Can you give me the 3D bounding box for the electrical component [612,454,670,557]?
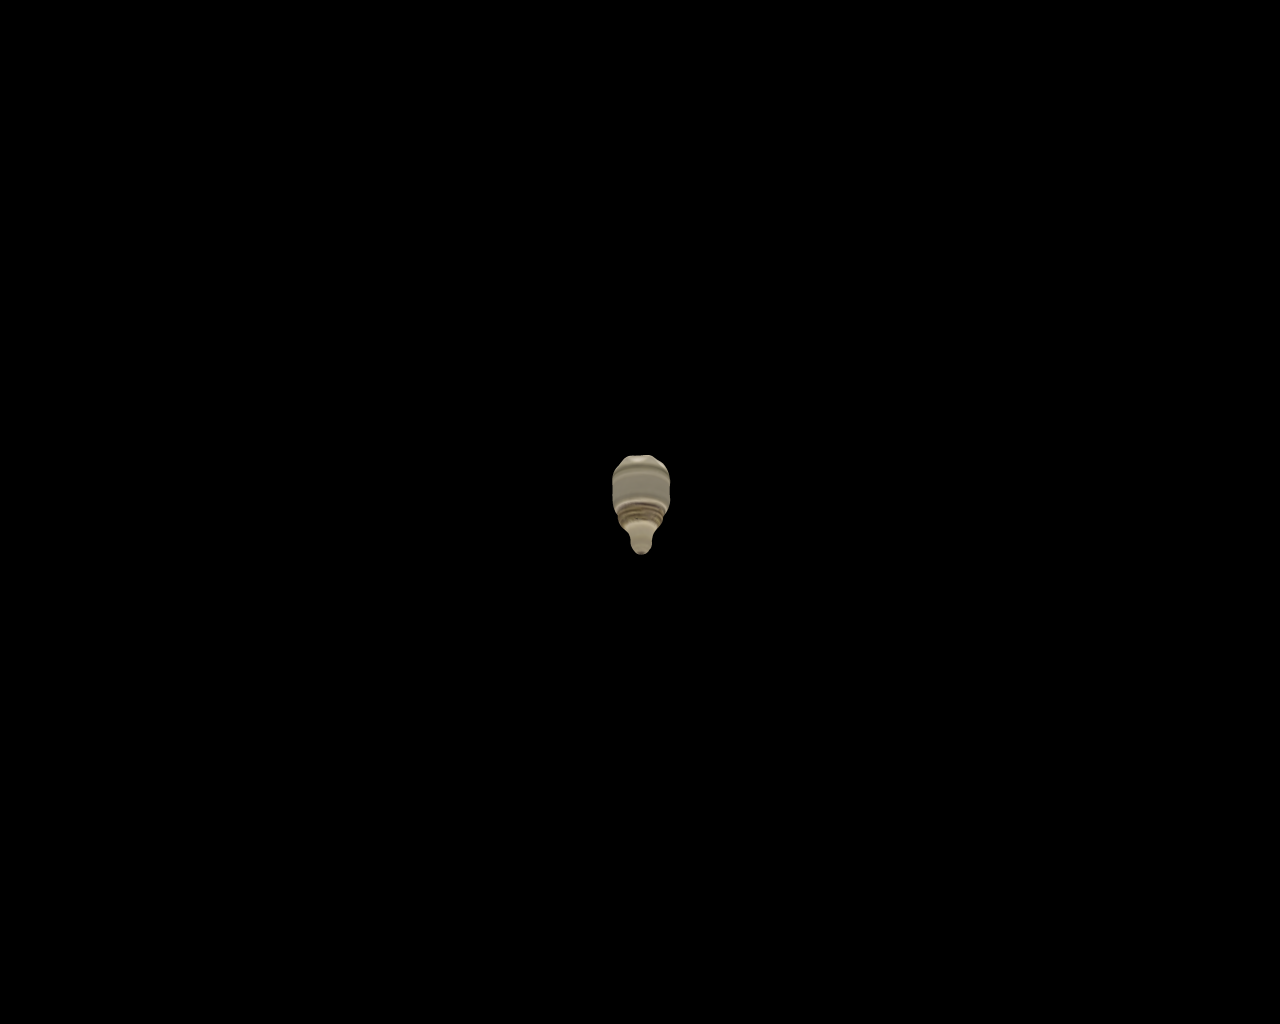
[{"bbox_3d":[0.001,-0.003,0.650,0.035,0.061,0.035,0,-26,0],"label":"electrical component"}]
